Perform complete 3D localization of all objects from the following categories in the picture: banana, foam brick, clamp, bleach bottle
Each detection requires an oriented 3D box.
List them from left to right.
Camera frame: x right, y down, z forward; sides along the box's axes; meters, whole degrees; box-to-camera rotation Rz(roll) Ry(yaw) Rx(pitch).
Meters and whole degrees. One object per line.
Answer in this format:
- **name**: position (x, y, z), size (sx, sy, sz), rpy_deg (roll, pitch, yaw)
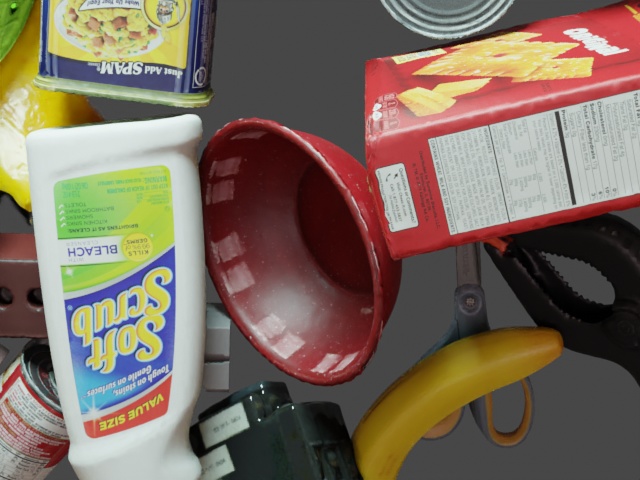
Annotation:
- **foam brick**: position (-0.191, 0.028, 0.671), size (0.078, 0.051, 0.053), rpy_deg (0, 110, 4)
- **bleach bottle**: position (-0.105, 0.056, 0.624), size (0.102, 0.068, 0.251), rpy_deg (-7, 100, -4)
- **banana**: position (0.069, 0.114, 0.673), size (0.069, 0.037, 0.198), rpy_deg (32, 115, -7)
- **clamp**: position (0.190, 0.038, 0.609), size (0.210, 0.036, 0.165), rpy_deg (39, 134, 15)

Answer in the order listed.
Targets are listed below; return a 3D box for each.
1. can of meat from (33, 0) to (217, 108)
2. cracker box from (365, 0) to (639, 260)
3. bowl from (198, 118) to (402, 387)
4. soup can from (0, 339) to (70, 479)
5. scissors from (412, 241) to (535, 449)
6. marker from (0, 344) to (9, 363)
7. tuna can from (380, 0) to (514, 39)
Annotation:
- **can of meat**: position (-0.108, -0.126, 0.607), size (0.102, 0.057, 0.084), rpy_deg (7, 108, 1)
- **cracker box**: position (0.131, -0.072, 0.552), size (0.214, 0.164, 0.072), rpy_deg (-13, 111, 9)
- **bowl**: position (-0.004, 0.001, 0.621), size (0.162, 0.055, 0.162), rpy_deg (27, 129, 39)
- **soup can**: position (-0.194, 0.122, 0.697), size (0.068, 0.068, 0.102), rpy_deg (40, 108, -10)
- **scissors**: position (0.079, 0.049, 0.678), size (0.096, 0.016, 0.202), rpy_deg (-18, 107, 10)
- **marker**: position (-0.258, 0.044, 0.699), size (0.121, 0.020, 0.020), rpy_deg (39, 108, -10)
- **tuna can**: position (0.071, -0.157, 0.594), size (0.086, 0.033, 0.086), rpy_deg (1, 110, 4)
